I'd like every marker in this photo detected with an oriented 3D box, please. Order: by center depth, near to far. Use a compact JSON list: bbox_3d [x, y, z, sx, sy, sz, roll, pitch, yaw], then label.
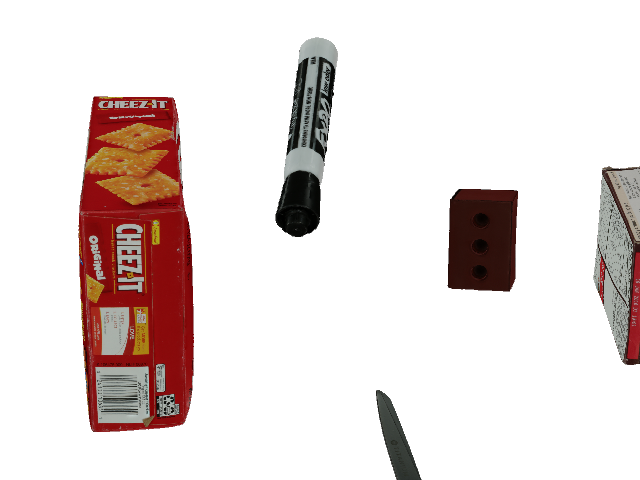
[{"bbox_3d":[-0.005,-0.048,0.483,0.020,0.121,0.020,3,-43,3],"label":"marker"}]

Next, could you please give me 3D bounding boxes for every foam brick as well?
[{"bbox_3d":[0.135,-0.001,0.887,0.053,0.078,0.051,2,15,15],"label":"foam brick"}]

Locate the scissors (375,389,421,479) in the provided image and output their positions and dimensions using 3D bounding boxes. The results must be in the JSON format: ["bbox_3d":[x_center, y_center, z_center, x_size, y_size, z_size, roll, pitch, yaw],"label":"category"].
[{"bbox_3d":[0.073,0.153,0.596,0.096,0.016,0.201,7,32,3],"label":"scissors"}]

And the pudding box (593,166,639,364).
[{"bbox_3d":[0.207,0.013,0.692,0.039,0.090,0.113,-2,28,3],"label":"pudding box"}]

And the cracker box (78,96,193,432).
[{"bbox_3d":[-0.129,0.007,0.761,0.072,0.164,0.214,-1,26,-8],"label":"cracker box"}]
